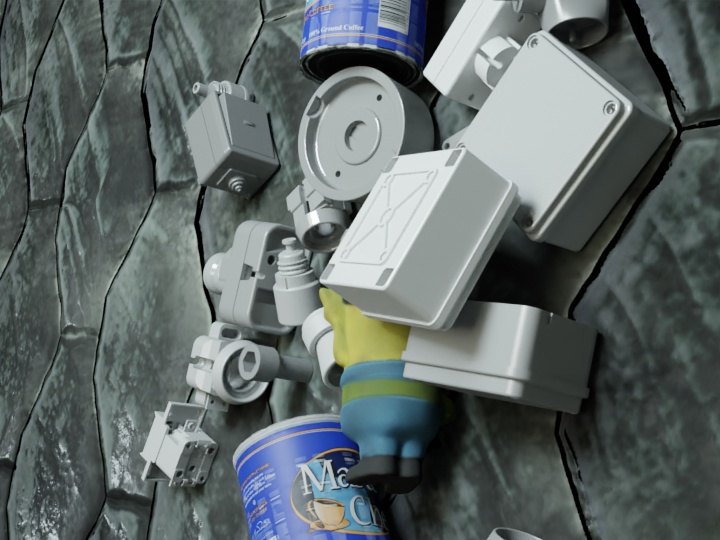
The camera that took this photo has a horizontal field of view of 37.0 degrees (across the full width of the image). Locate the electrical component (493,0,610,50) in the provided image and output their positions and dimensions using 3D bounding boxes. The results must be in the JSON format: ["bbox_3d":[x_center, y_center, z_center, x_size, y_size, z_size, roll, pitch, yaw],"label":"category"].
[{"bbox_3d":[0.131,-0.199,0.754,0.044,0.079,0.077,105,164,-70],"label":"electrical component"}]

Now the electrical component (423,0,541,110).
[{"bbox_3d":[0.101,-0.156,0.796,0.083,0.047,0.075,-58,42,21],"label":"electrical component"}]

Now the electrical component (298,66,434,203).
[{"bbox_3d":[0.010,-0.104,0.871,0.108,0.060,0.108,-6,80,38],"label":"electrical component"}]

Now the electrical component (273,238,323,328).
[{"bbox_3d":[-0.054,0.012,0.914,0.040,0.040,0.078,10,114,50],"label":"electrical component"}]

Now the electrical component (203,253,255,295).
[{"bbox_3d":[-0.118,0.007,1.009,0.046,0.040,0.040,13,89,44],"label":"electrical component"}]

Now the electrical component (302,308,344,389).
[{"bbox_3d":[-0.019,0.062,0.872,0.045,0.045,0.055,-53,44,24],"label":"electrical component"}]

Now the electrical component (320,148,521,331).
[{"bbox_3d":[0.038,-0.021,0.715,0.108,0.056,0.109,-60,22,-11],"label":"electrical component"}]

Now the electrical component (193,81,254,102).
[{"bbox_3d":[-0.137,-0.171,1.066,0.035,0.061,0.035,-18,66,45],"label":"electrical component"}]

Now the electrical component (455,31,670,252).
[{"bbox_3d":[0.134,-0.087,0.730,0.108,0.056,0.108,-56,44,21],"label":"electrical component"}]

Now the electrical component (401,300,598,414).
[{"bbox_3d":[0.092,0.056,0.720,0.113,0.078,0.057,4,79,50],"label":"electrical component"}]

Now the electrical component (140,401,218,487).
[{"bbox_3d":[-0.170,0.169,1.018,0.064,0.042,0.081,28,101,46],"label":"electrical component"}]

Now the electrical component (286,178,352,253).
[{"bbox_3d":[-0.033,-0.048,0.922,0.066,0.048,0.055,-42,42,34],"label":"electrical component"}]

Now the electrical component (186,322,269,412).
[{"bbox_3d":[-0.117,0.089,0.969,0.057,0.058,0.078,8,85,53],"label":"electrical component"}]

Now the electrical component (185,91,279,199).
[{"bbox_3d":[-0.120,-0.117,1.029,0.061,0.062,0.096,-43,50,33],"label":"electrical component"}]

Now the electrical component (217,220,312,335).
[{"bbox_3d":[-0.087,0.006,0.961,0.059,0.054,0.095,10,86,50],"label":"electrical component"}]

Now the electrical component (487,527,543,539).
[{"bbox_3d":[0.085,0.207,0.709,0.079,0.043,0.077,21,95,51],"label":"electrical component"}]

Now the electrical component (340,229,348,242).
[{"bbox_3d":[0.000,0.000,0.870,0.043,0.043,0.062,19,95,50],"label":"electrical component"}]
